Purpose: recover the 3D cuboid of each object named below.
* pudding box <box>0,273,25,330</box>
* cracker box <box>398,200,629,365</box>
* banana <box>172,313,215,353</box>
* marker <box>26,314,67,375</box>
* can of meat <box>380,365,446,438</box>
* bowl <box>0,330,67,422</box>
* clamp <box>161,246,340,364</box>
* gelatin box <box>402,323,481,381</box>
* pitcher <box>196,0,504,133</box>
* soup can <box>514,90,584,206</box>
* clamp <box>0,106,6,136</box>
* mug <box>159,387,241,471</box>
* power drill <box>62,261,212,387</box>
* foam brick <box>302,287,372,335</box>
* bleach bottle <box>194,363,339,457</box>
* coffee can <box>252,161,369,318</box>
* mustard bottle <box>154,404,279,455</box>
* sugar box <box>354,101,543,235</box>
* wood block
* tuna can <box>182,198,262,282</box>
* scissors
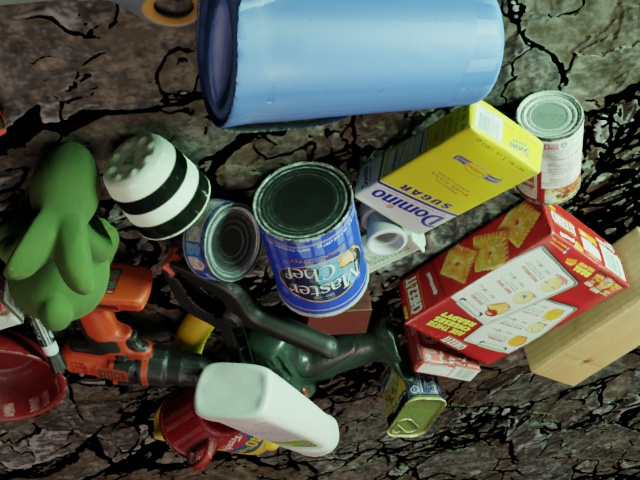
[{"bbox_3d":[-0.389,0.063,1.165,0.090,0.039,0.113,-17,140,11],"label":"pudding box"},{"bbox_3d":[0.225,0.050,1.256,0.214,0.072,0.164,-35,135,30],"label":"cracker box"},{"bbox_3d":[-0.147,0.122,1.300,0.069,0.037,0.198,-24,152,-26],"label":"banana"},{"bbox_3d":[-0.314,0.101,1.204,0.020,0.020,0.121,-14,116,6],"label":"marker"},{"bbox_3d":[0.120,0.201,1.416,0.057,0.084,0.102,4,140,-18],"label":"can of meat"},{"bbox_3d":[-0.384,0.154,1.270,0.162,0.055,0.162,-6,142,-5],"label":"bowl"},{"bbox_3d":[-0.087,0.081,1.181,0.165,0.036,0.209,-12,131,39],"label":"clamp"},{"bbox_3d":[0.153,0.135,1.347,0.089,0.073,0.030,13,136,-26],"label":"gelatin box"},{"bbox_3d":[0.021,-0.158,0.893,0.242,0.149,0.145,-4,102,-19],"label":"pitcher"},{"bbox_3d":[0.230,-0.092,1.075,0.068,0.068,0.102,-11,142,2],"label":"soup can"},{"bbox_3d":[-0.357,-0.128,0.925,0.120,0.039,0.171,-28,139,24],"label":"clamp"},{"bbox_3d":[-0.142,0.228,1.322,0.093,0.117,0.082,26,141,-24],"label":"mug"},{"bbox_3d":[-0.216,0.103,1.211,0.184,0.057,0.188,6,140,6],"label":"power drill"},{"bbox_3d":[0.018,0.078,1.261,0.078,0.053,0.051,-1,142,-10],"label":"foam brick"},{"bbox_3d":[-0.049,0.218,1.299,0.103,0.068,0.250,-1,156,25],"label":"bleach bottle"},{"bbox_3d":[-0.007,0.001,1.115,0.103,0.103,0.140,-11,142,2],"label":"coffee can"},{"bbox_3d":[-0.123,0.255,1.454,0.191,0.058,0.096,18,137,-32],"label":"mustard bottle"},{"bbox_3d":[0.123,-0.068,1.056,0.093,0.048,0.177,30,142,-24],"label":"sugar box"},{"bbox_3d":[0.351,0.086,1.314,0.090,0.090,0.206,20,133,-35],"label":"wood block"},{"bbox_3d":[-0.100,0.001,1.106,0.034,0.086,0.086,8,159,41],"label":"tuna can"},{"bbox_3d":[-0.182,-0.198,0.892,0.202,0.016,0.096,-16,142,9],"label":"scissors"}]
